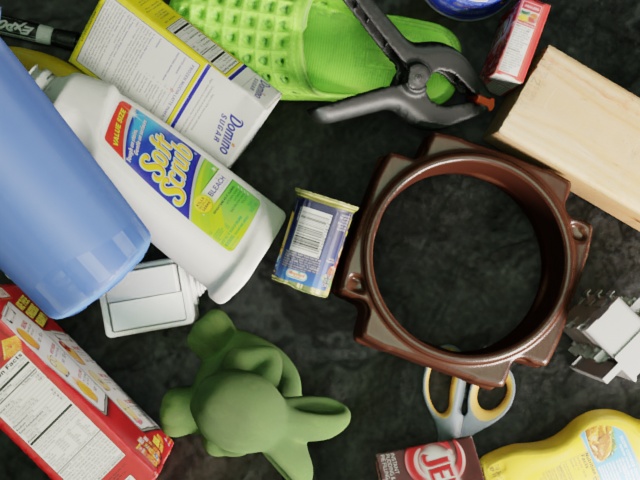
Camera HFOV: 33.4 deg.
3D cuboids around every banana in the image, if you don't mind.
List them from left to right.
[{"bbox_3d":[-0.225,-0.119,0.976,0.069,0.037,0.198,-44,91,-3],"label":"banana"}]

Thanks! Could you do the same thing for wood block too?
[{"bbox_3d":[0.262,-0.080,0.961,0.206,0.091,0.090,30,90,-2],"label":"wood block"}]

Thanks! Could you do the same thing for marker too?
[{"bbox_3d":[-0.277,-0.195,0.983,0.121,0.020,0.020,13,90,-1],"label":"marker"}]

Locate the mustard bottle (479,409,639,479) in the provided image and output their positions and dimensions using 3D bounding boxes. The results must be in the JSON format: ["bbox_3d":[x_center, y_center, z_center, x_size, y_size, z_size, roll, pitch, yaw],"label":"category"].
[{"bbox_3d":[0.249,0.209,0.977,0.191,0.058,0.096,-23,91,-1],"label":"mustard bottle"}]

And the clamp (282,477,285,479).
[{"bbox_3d":[0.011,0.307,0.981,0.164,0.036,0.210,19,90,5],"label":"clamp"}]

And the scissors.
[{"bbox_3d":[0.136,0.197,0.996,0.096,0.016,0.202,-2,91,-1],"label":"scissors"}]

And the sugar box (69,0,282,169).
[{"bbox_3d":[-0.130,-0.146,0.955,0.176,0.048,0.093,37,127,-4],"label":"sugar box"}]

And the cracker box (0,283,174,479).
[{"bbox_3d":[-0.228,0.136,0.914,0.213,0.164,0.072,45,87,-1],"label":"cracker box"}]

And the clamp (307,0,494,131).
[{"bbox_3d":[0.076,-0.153,0.941,0.171,0.039,0.120,6,100,-22],"label":"clamp"}]

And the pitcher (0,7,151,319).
[{"bbox_3d":[-0.257,-0.052,0.847,0.144,0.149,0.242,-47,107,-28],"label":"pitcher"}]

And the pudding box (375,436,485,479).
[{"bbox_3d":[0.104,0.236,0.941,0.090,0.039,0.113,-10,61,-5],"label":"pudding box"}]

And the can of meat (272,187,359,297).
[{"bbox_3d":[-0.006,0.001,0.950,0.057,0.102,0.084,18,92,-1],"label":"can of meat"}]

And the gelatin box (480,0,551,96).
[{"bbox_3d":[0.172,-0.173,0.958,0.030,0.089,0.073,21,89,-2],"label":"gelatin box"}]

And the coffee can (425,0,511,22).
[{"bbox_3d":[0.140,-0.256,0.932,0.103,0.140,0.103,0,90,-1],"label":"coffee can"}]

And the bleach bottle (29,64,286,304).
[{"bbox_3d":[-0.155,-0.058,0.923,0.250,0.068,0.102,37,52,-9],"label":"bleach bottle"}]
